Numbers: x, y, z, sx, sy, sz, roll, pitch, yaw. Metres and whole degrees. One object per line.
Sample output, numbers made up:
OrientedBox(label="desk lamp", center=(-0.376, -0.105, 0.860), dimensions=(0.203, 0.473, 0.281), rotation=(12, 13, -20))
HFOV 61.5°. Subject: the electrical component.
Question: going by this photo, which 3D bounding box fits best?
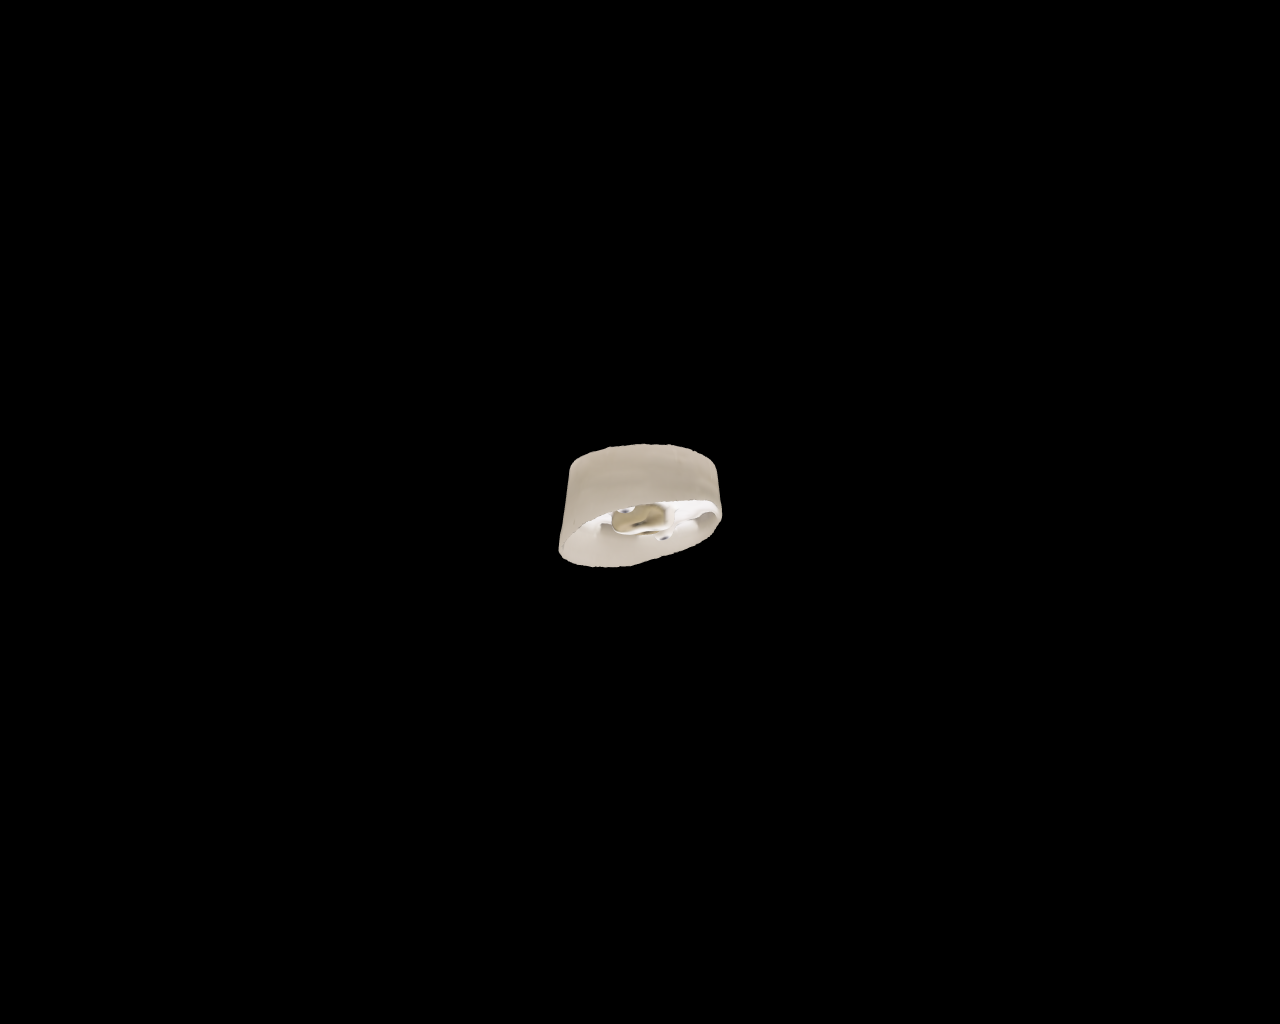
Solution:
OrientedBox(label="electrical component", center=(0.001, -0.003, 0.650), dimensions=(0.099, 0.064, 0.099), rotation=(0, -18, 0))
